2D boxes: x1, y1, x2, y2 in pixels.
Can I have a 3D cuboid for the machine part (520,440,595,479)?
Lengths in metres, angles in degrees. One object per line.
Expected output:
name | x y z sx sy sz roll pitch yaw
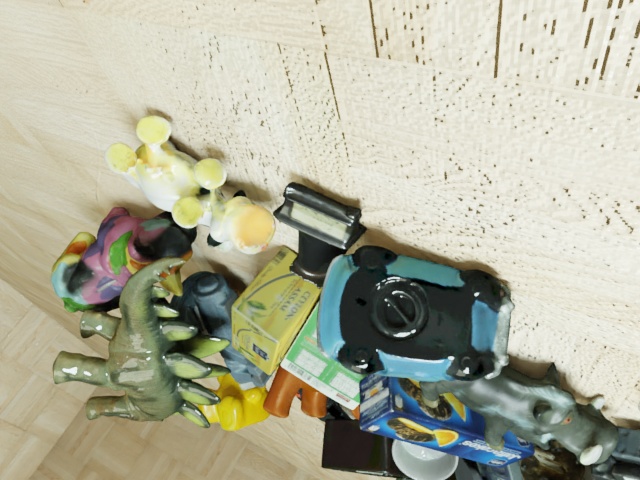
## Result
machine part | 0.321 0.318 0.674 0.079 0.079 0.243 -4 138 50

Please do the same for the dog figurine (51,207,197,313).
dog figurine | -0.249 0.034 0.689 0.108 0.191 0.219 53 163 -25

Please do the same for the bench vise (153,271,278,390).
bench vise | -0.173 0.129 0.811 0.241 0.129 0.223 10 145 30

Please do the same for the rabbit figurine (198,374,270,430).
rabbit figurine | -0.130 0.228 0.941 0.162 0.173 0.122 -6 175 -32

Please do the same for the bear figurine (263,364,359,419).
bear figurine | 0.033 0.206 0.741 0.196 0.132 0.120 13 176 41

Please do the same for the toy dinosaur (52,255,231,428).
toy dinosaur | -0.216 0.151 0.681 0.199 0.105 0.470 8 144 -2

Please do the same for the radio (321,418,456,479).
radio | 0.115 0.324 0.816 0.131 0.073 0.229 -16 146 39

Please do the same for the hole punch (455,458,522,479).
hole punch | 0.234 0.313 0.732 0.116 0.092 0.142 -135 23 -74

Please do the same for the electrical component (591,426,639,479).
electrical component | 0.342 0.234 0.524 0.115 0.058 0.134 -9 133 50

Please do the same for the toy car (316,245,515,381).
toy car | 0.084 0.067 0.479 0.162 0.109 0.103 5 172 14

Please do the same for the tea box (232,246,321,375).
tea box | -0.053 0.091 0.649 0.068 0.098 0.169 36 157 10

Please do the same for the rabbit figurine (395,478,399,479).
rabbit figurine | 0.225 0.453 0.942 0.170 0.121 0.159 35 174 26

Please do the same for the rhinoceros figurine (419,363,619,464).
rhinoceros figurine | 0.194 0.154 0.533 0.190 0.073 0.112 29 140 7

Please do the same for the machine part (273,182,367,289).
machine part | -0.001 -0.002 0.507 0.084 0.039 0.138 18 150 9

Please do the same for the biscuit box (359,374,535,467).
biscuit box | 0.143 0.199 0.603 0.202 0.059 0.063 22 134 -20

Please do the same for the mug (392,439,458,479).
mug | 0.140 0.236 0.702 0.081 0.107 0.109 5 107 12

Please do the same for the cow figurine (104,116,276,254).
cow figurine | -0.118 -0.040 0.522 0.167 0.068 0.098 38 168 1
